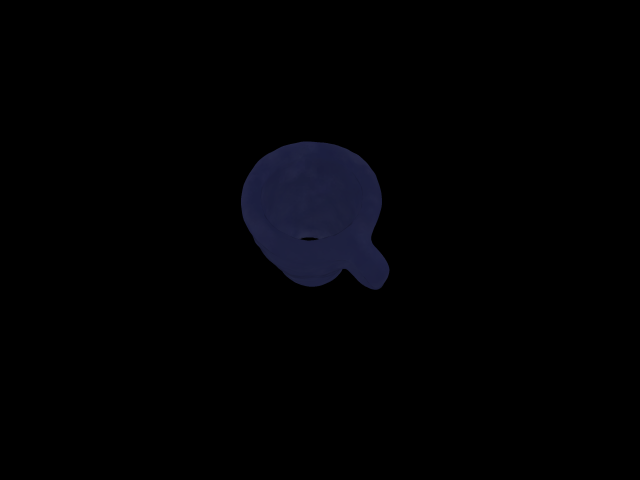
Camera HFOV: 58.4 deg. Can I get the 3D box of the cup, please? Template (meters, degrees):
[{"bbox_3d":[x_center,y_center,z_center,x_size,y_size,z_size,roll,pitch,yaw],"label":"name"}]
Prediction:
[{"bbox_3d":[0.004,0.001,0.400,0.092,0.095,0.117,-36,66,-18],"label":"cup"}]
